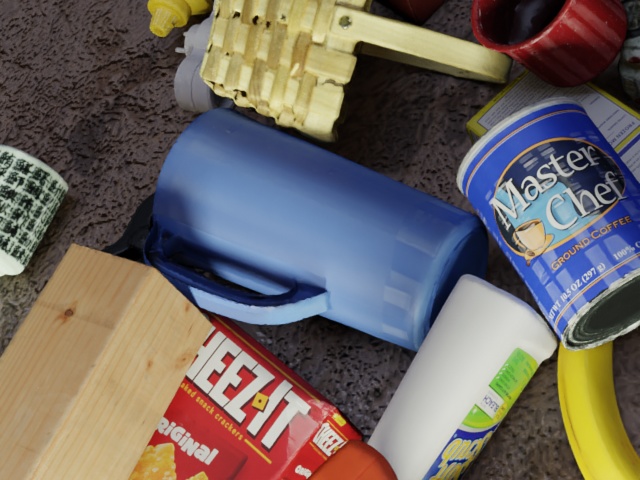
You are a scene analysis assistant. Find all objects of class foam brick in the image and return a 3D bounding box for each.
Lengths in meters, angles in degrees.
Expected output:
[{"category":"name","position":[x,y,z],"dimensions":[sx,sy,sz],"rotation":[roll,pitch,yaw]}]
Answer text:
[{"category":"foam brick","position":[0.074,-0.241,0.963],"dimensions":[0.051,0.053,0.078],"rotation":[-45,56,-7]}]

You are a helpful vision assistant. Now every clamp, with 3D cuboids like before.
[{"category":"clamp","position":[-0.157,0.009,0.926],"dimensions":[0.120,0.039,0.171],"rotation":[24,67,25]}]

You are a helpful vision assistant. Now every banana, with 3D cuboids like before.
[{"category":"banana","position":[0.197,0.117,0.724],"dimensions":[0.069,0.037,0.198],"rotation":[-6,59,-15]}]

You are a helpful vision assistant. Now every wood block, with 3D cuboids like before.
[{"category":"wood block","position":[-0.176,0.118,0.756],"dimensions":[0.091,0.090,0.206],"rotation":[14,66,33]}]

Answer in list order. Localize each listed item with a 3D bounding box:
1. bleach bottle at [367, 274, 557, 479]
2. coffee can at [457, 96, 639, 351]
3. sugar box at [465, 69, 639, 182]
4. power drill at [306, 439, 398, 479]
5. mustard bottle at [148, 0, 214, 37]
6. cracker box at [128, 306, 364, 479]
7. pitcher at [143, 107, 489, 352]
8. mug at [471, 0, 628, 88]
[{"category":"bleach bottle","position":[0.067,0.151,0.730],"dimensions":[0.068,0.102,0.251],"rotation":[29,83,31]},{"category":"coffee can","position":[0.171,-0.012,0.719],"dimensions":[0.103,0.102,0.140],"rotation":[-31,62,3]},{"category":"sugar box","position":[0.206,-0.062,0.813],"dimensions":[0.093,0.048,0.176],"rotation":[-42,59,-4]},{"category":"power drill","position":[0.053,0.195,0.647],"dimensions":[0.184,0.187,0.057],"rotation":[-45,41,-3]},{"category":"mustard bottle","position":[-0.118,-0.279,1.036],"dimensions":[0.058,0.096,0.191],"rotation":[13,68,26]},{"category":"cracker box","position":[-0.101,0.169,0.792],"dimensions":[0.164,0.072,0.213],"rotation":[35,79,34]},{"category":"pitcher","position":[-0.005,0.001,0.814],"dimensions":[0.243,0.144,0.149],"rotation":[22,93,28]},{"category":"mug","position":[0.170,-0.173,0.798],"dimensions":[0.093,0.081,0.117],"rotation":[-44,44,23]}]
